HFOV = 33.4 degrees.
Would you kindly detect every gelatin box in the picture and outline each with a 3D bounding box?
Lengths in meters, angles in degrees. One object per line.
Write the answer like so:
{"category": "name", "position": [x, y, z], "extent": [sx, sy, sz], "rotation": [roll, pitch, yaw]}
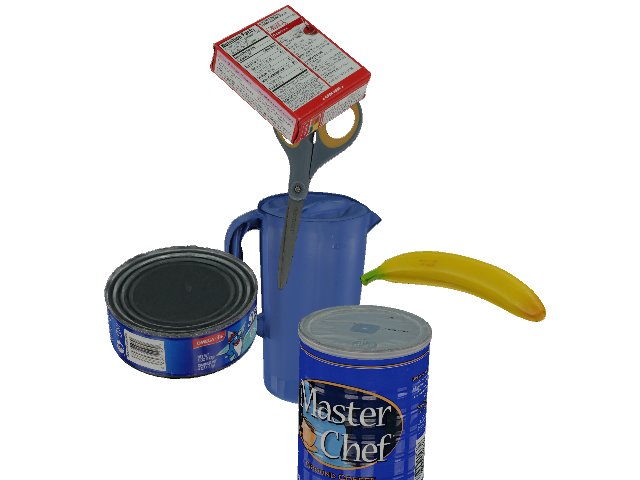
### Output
{"category": "gelatin box", "position": [-0.022, -0.118, 0.750], "extent": [0.073, 0.089, 0.030], "rotation": [-36, -22, -31]}

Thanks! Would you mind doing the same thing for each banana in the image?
{"category": "banana", "position": [0.144, 0.044, 1.113], "extent": [0.198, 0.037, 0.069], "rotation": [9, 47, 24]}

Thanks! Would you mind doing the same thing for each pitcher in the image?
{"category": "pitcher", "position": [-0.022, 0.069, 1.279], "extent": [0.149, 0.243, 0.144], "rotation": [10, 18, 24]}

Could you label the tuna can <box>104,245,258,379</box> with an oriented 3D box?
{"category": "tuna can", "position": [-0.078, 0.040, 0.607], "extent": [0.086, 0.034, 0.086], "rotation": [1, 33, -1]}

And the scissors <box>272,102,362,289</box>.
{"category": "scissors", "position": [-0.002, -0.058, 1.018], "extent": [0.096, 0.202, 0.016], "rotation": [-5, -3, 5]}

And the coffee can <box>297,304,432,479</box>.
{"category": "coffee can", "position": [0.033, 0.133, 0.835], "extent": [0.103, 0.140, 0.103], "rotation": [1, 16, 0]}
